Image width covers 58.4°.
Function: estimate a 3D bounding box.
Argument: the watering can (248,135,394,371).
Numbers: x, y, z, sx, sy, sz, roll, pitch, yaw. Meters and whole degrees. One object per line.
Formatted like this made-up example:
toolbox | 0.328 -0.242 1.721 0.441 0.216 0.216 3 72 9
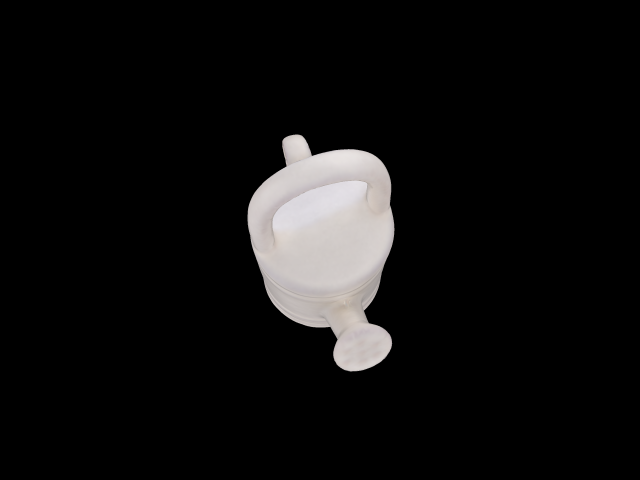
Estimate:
watering can | 0.006 0.001 0.400 0.101 0.194 0.172 -37 75 -12
